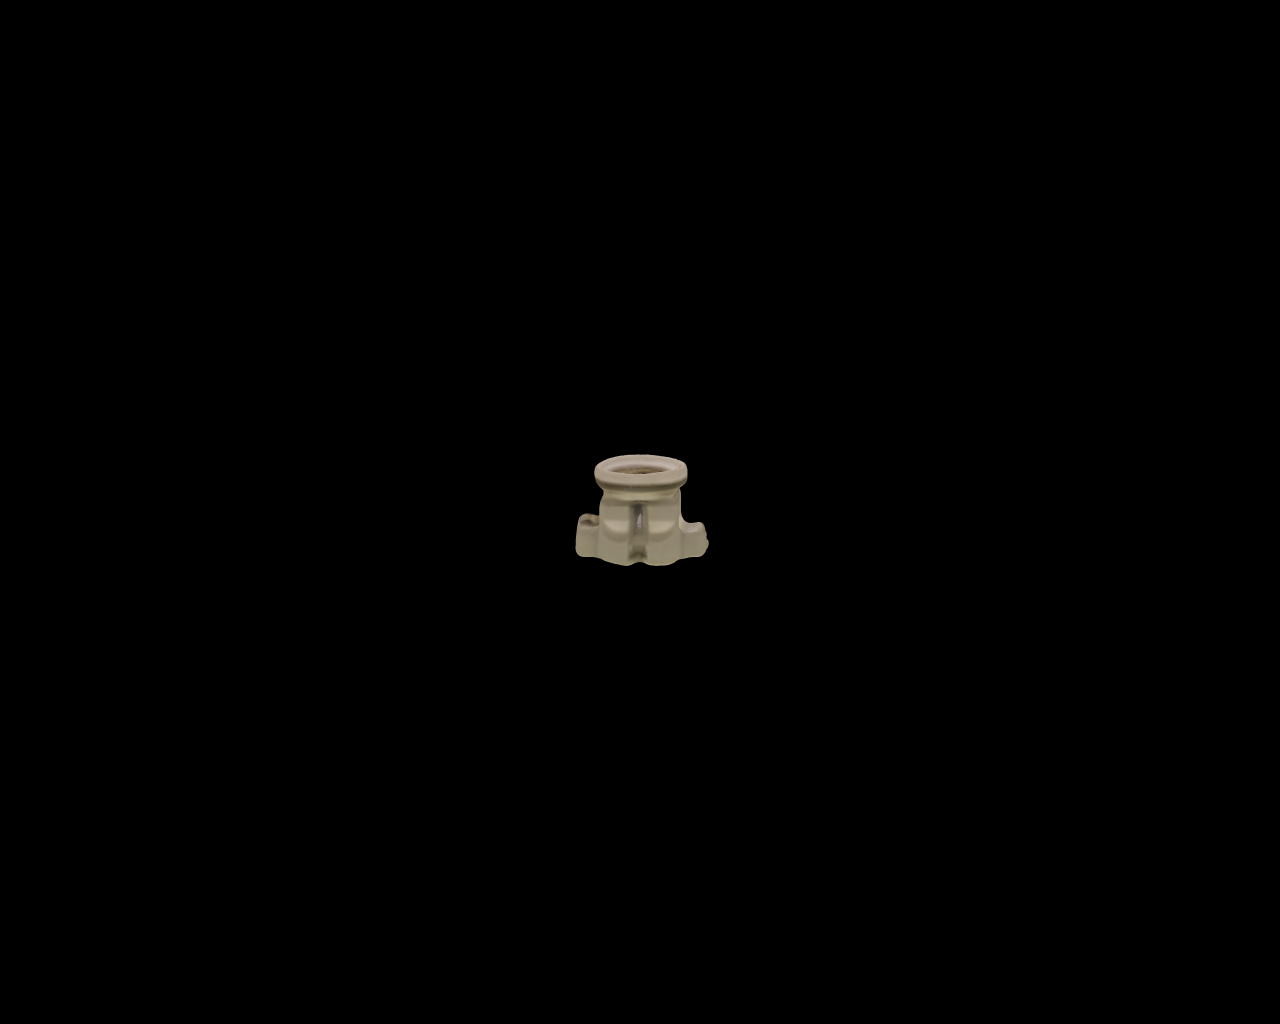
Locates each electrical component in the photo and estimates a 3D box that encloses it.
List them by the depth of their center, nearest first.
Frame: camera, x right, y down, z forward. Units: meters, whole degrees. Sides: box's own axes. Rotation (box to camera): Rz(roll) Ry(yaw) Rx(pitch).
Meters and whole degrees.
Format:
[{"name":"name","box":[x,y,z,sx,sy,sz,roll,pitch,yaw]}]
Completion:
[{"name":"electrical component","box":[0.001,-0.003,0.650,0.078,0.056,0.058,1,16,5]}]
